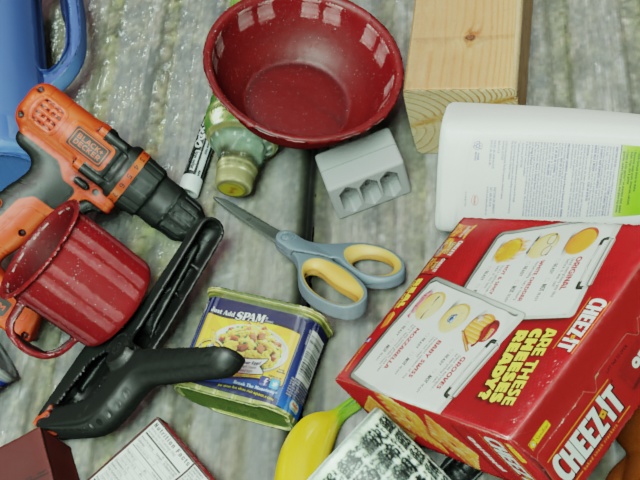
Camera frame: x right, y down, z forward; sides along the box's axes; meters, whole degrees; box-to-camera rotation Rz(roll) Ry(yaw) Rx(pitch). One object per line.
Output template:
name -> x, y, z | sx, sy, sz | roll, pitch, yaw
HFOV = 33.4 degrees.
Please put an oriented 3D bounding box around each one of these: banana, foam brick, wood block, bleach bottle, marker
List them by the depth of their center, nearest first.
banana -> 0.002, 0.201, 0.748 | 0.070, 0.037, 0.198 | -11, 58, 10
bleach bottle -> 0.216, -0.046, 0.806 | 0.251, 0.102, 0.068 | 6, 29, 12
foam brick -> -0.230, 0.189, 0.815 | 0.078, 0.051, 0.053 | -26, 58, 1
wood block -> 0.130, -0.184, 0.904 | 0.091, 0.090, 0.206 | 1, 61, 16
marker -> -0.101, -0.093, 0.960 | 0.020, 0.020, 0.121 | 6, 63, 19

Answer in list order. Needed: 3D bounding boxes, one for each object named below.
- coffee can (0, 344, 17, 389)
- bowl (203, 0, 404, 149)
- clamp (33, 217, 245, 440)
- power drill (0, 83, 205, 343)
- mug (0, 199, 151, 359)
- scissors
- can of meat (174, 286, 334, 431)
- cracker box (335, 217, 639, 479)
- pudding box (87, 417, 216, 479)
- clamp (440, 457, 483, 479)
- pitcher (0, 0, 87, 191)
coffee can -> -0.332, 0.115, 0.856 | 0.140, 0.102, 0.103 | -39, 58, -8
bowl -> -0.016, -0.129, 0.869 | 0.162, 0.055, 0.162 | 4, 58, -6
clamp -> -0.140, 0.082, 0.822 | 0.210, 0.036, 0.164 | -34, 36, 24
power drill -> -0.214, -0.009, 0.892 | 0.184, 0.057, 0.187 | 39, 85, -9
mug -> -0.192, 0.039, 0.823 | 0.117, 0.081, 0.093 | -58, 26, -16
scissors -> -0.006, 0.001, 0.875 | 0.096, 0.016, 0.202 | -16, 37, -22
can of meat -> -0.052, 0.091, 0.817 | 0.102, 0.057, 0.084 | 11, 66, 21
cracker box -> 0.126, 0.068, 0.706 | 0.164, 0.072, 0.214 | -50, 22, -16
pudding box -> -0.130, 0.201, 0.787 | 0.113, 0.039, 0.090 | -41, 58, -11
clamp -> 0.157, 0.108, 0.726 | 0.171, 0.039, 0.120 | -53, 21, -16
pitcher -> -0.304, -0.154, 0.994 | 0.149, 0.144, 0.243 | -43, 51, 40
